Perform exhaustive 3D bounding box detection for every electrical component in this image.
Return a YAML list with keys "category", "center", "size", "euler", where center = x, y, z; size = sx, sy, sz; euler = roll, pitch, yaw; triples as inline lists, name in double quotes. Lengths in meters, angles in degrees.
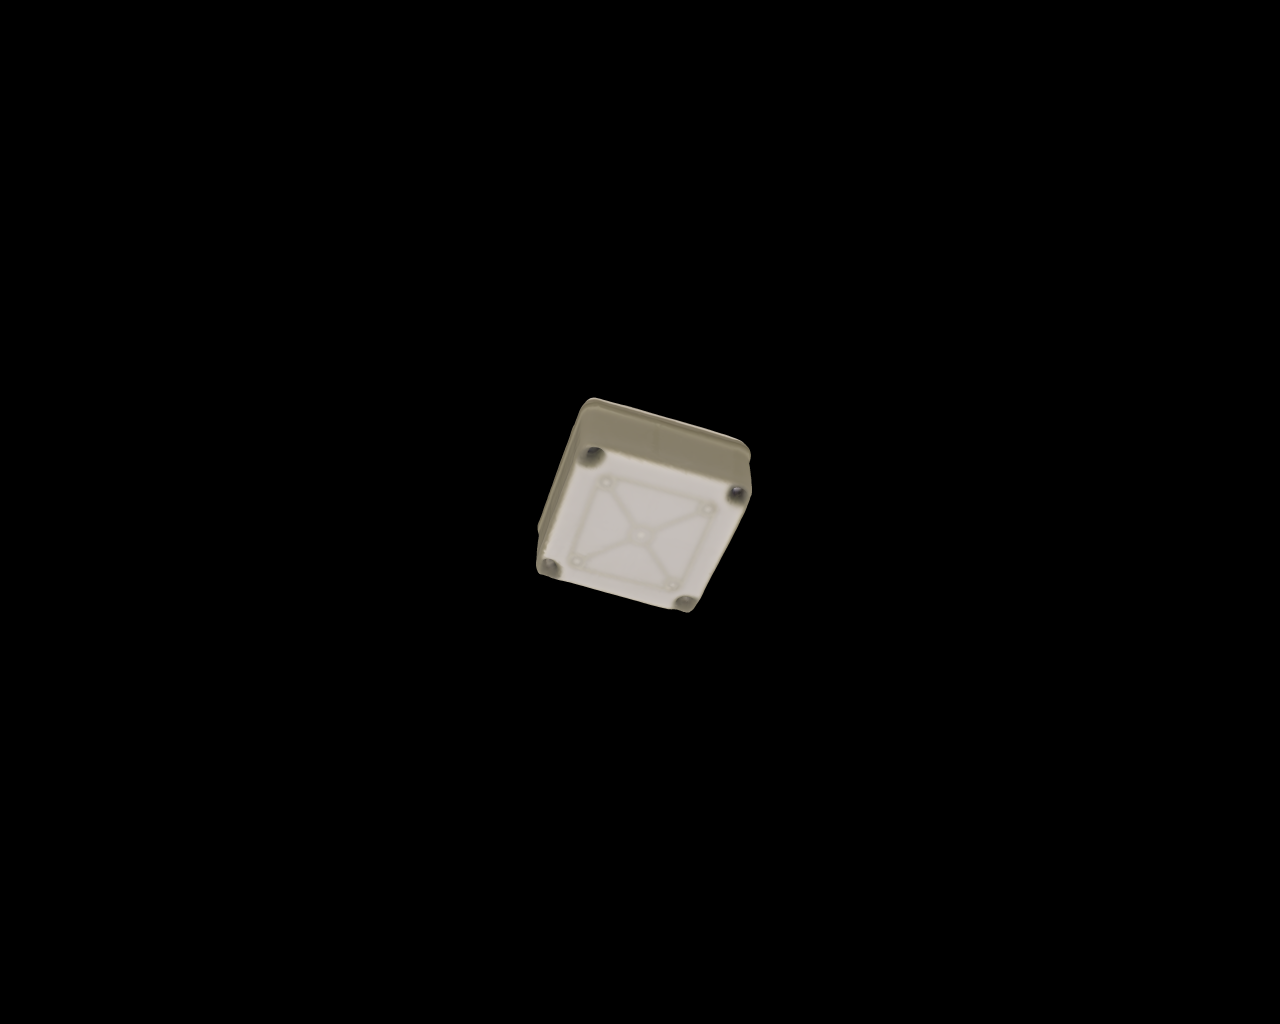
- category: "electrical component"
  center: [0.001, -0.003, 0.650]
  size: [0.109, 0.108, 0.056]
  euler: [15, 36, -11]
